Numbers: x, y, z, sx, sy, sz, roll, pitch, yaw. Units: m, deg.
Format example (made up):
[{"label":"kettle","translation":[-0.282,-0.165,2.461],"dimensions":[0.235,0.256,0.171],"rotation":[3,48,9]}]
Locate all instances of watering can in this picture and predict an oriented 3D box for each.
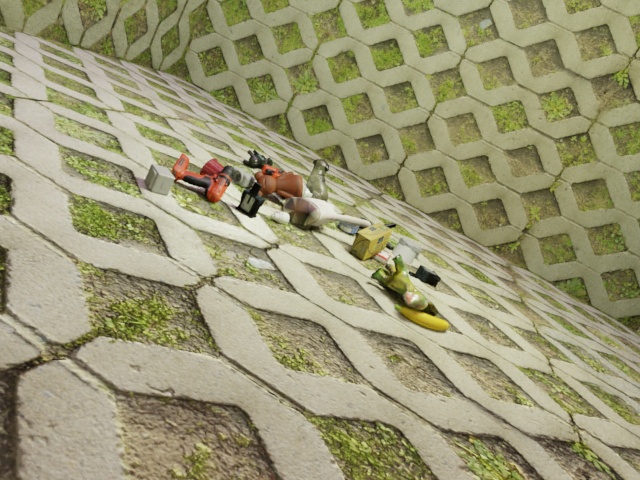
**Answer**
[{"label":"watering can","translation":[0.006,-0.099,1.966],"dimensions":[0.349,0.103,0.225],"rotation":[14,7,24]}]

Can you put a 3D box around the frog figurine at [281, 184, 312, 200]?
[{"label":"frog figurine","translation":[-0.095,-0.220,2.228],"dimensions":[0.159,0.122,0.138],"rotation":[5,5,-30]}]

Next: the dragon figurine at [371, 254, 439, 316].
[{"label":"dragon figurine","translation":[0.296,0.167,1.725],"dimensions":[0.244,0.122,0.409],"rotation":[49,7,9]}]
